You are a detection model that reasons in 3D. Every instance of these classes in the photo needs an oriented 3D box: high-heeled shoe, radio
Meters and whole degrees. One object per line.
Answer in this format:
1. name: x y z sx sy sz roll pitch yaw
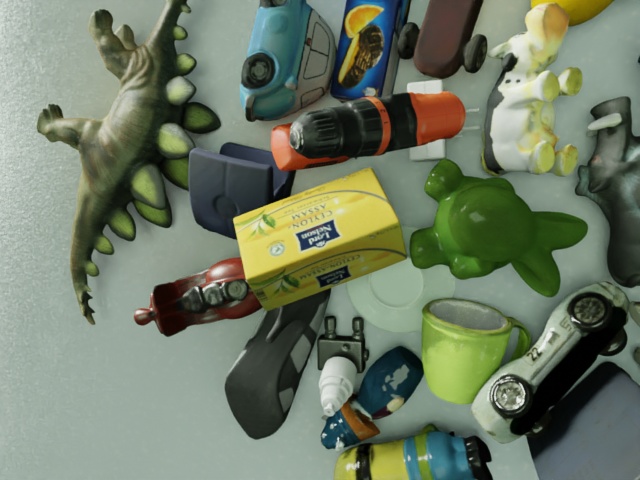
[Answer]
1. high-heeled shoe: -0.045 0.138 0.681 0.086 0.145 0.248 26 130 11
2. radio: 0.270 0.200 0.488 0.073 0.229 0.131 43 101 8

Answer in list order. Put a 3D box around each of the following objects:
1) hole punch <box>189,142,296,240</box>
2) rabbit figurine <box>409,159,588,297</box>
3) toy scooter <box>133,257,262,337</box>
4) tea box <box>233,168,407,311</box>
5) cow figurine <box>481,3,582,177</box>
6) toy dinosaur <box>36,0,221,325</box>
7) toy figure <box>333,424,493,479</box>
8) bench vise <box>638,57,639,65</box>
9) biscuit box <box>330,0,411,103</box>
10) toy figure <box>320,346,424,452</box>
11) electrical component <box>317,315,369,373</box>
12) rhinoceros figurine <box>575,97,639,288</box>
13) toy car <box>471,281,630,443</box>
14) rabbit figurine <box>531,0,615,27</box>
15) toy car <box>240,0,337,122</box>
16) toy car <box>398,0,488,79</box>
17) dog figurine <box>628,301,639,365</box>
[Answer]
1. hole punch: -0.099 -0.055 0.655 0.142 0.092 0.115 14 102 12
2. rabbit figurine: 0.166 -0.003 0.526 0.159 0.170 0.121 25 95 9
3. toy scooter: -0.147 0.072 0.655 0.184 0.135 0.075 -17 88 17
4. tea box: -0.001 -0.002 0.594 0.170 0.068 0.098 -21 47 -1
5. cow figurine: 0.210 -0.149 0.553 0.098 0.068 0.167 11 105 56
6. toy dinosaur: -0.253 -0.112 0.691 0.199 0.105 0.471 33 108 9
7. toy figure: 0.103 0.266 0.622 0.180 0.082 0.089 -24 91 20
8. bench vise: 0.416 -0.147 0.453 0.223 0.128 0.241 -41 67 -10
9. biscuit box: 0.063 -0.252 0.600 0.063 0.059 0.202 12 98 16
10. toy figure: 0.060 0.195 0.638 0.058 0.064 0.154 38 104 -4
11. electrical component: 0.029 0.140 0.664 0.063 0.021 0.094 2 95 17
12. rhinoceros figurine: 0.318 -0.048 0.537 0.112 0.073 0.190 -9 93 26
13. toy car: 0.242 0.126 0.555 0.201 0.073 0.056 -48 37 0
14. rabbit figurine: 0.272 -0.293 0.520 0.162 0.122 0.173 16 114 6
15. toy car: -0.032 -0.208 0.621 0.103 0.109 0.161 15 88 -7
16. toy car: 0.151 -0.269 0.572 0.089 0.053 0.202 17 90 24
17. dog figurine: 0.421 0.095 0.508 0.191 0.121 0.172 -24 122 1
